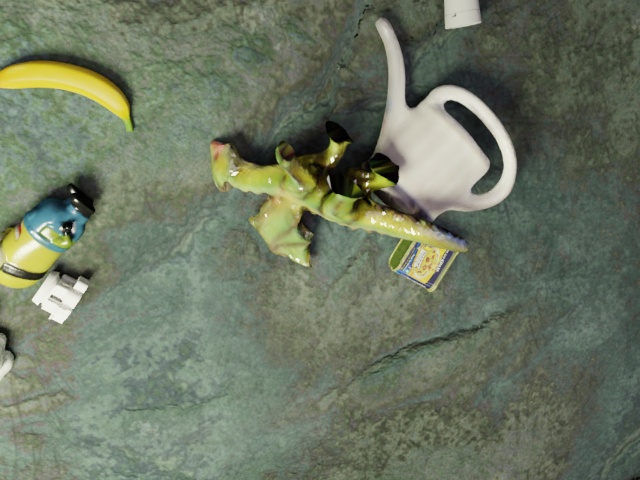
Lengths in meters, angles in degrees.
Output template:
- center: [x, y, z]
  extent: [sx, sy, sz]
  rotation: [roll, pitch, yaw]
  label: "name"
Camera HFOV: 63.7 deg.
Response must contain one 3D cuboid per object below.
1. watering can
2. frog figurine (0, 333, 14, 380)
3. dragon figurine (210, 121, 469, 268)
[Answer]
- center: [0.155, -0.165, 0.831]
  extent: [0.346, 0.105, 0.223]
  rotation: [44, 98, -6]
  label: "watering can"
- center: [-0.552, 0.156, 0.797]
  extent: [0.137, 0.124, 0.157]
  rotation: [-58, 145, 1]
  label: "frog figurine"
- center: [0.002, -0.041, 0.810]
  extent: [0.409, 0.125, 0.238]
  rotation: [36, 137, -7]
  label: "dragon figurine"
